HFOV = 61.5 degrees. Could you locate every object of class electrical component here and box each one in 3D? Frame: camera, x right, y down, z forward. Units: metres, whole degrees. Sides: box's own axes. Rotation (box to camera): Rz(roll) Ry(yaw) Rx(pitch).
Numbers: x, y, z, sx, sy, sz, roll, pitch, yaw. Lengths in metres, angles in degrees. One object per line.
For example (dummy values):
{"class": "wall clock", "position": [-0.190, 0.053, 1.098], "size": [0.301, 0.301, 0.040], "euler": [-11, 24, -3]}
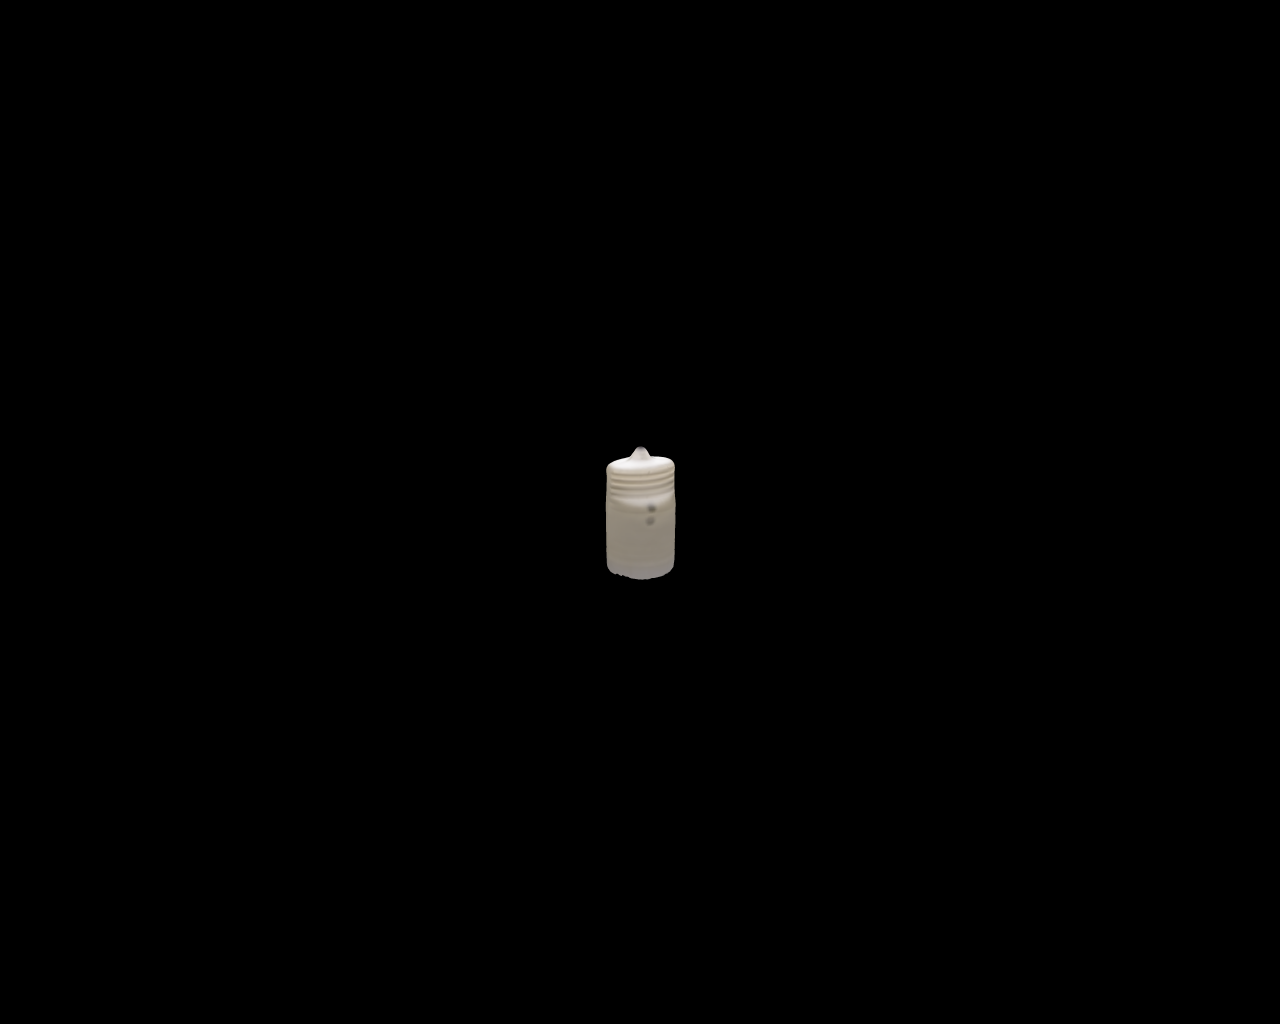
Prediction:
{"class": "electrical component", "position": [0.001, -0.003, 0.650], "size": [0.043, 0.080, 0.043], "euler": [0, 20, 0]}
